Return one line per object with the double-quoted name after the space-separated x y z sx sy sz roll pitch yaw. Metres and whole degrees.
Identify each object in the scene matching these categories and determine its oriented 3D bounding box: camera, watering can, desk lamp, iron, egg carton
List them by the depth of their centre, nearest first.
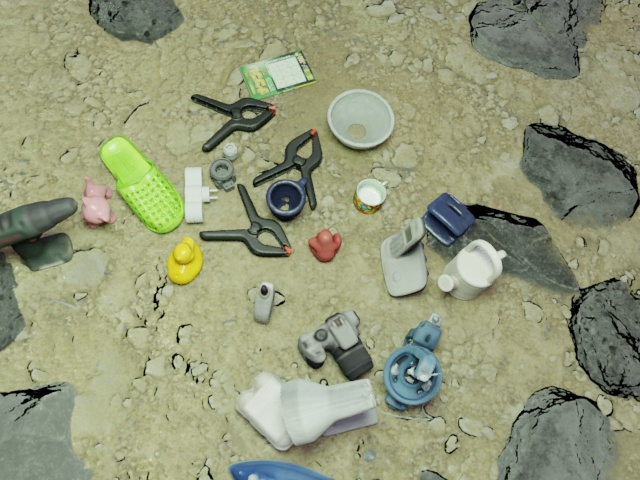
-0.062 0.487 1.094 0.258 0.141 0.119 22 69 3 "iron"
0.022 0.324 1.125 0.203 0.213 0.118 -11 71 -10 "desk lamp"
-0.094 0.350 1.181 0.150 0.069 0.107 40 71 10 "egg carton"
0.043 0.235 1.221 0.143 0.101 0.136 -29 75 -15 "camera"
0.340 0.066 1.264 0.101 0.194 0.173 39 71 9 "watering can"

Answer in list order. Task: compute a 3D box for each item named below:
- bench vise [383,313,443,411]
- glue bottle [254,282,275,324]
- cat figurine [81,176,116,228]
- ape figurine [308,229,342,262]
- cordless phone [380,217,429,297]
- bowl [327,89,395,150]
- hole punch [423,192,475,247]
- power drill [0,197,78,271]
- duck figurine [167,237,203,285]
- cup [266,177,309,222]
0.197 0.238 1.172 0.121 0.220 0.207 9 69 -2 "bench vise"
-0.117 0.122 1.208 0.037 0.173 0.078 12 69 -1 "glue bottle"
-0.501 -0.082 1.276 0.067 0.118 0.127 -16 72 -11 "cat figurine"
0.012 0.005 1.309 0.078 0.092 0.076 9 69 -2 "ape figurine"
0.198 0.037 1.266 0.094 0.185 0.147 -7 70 -8 "cordless phone"
0.099 -0.290 1.438 0.167 0.075 0.167 2 69 -5 "bowl"
0.307 -0.059 1.363 0.108 0.091 0.101 43 71 11 "hole punch"
-0.594 -0.010 1.191 0.230 0.208 0.075 -18 72 -12 "power drill"
-0.302 0.042 1.266 0.077 0.086 0.104 17 69 1 "duck figurine"
-0.072 -0.092 1.335 0.091 0.095 0.118 40 71 10 "cup"
